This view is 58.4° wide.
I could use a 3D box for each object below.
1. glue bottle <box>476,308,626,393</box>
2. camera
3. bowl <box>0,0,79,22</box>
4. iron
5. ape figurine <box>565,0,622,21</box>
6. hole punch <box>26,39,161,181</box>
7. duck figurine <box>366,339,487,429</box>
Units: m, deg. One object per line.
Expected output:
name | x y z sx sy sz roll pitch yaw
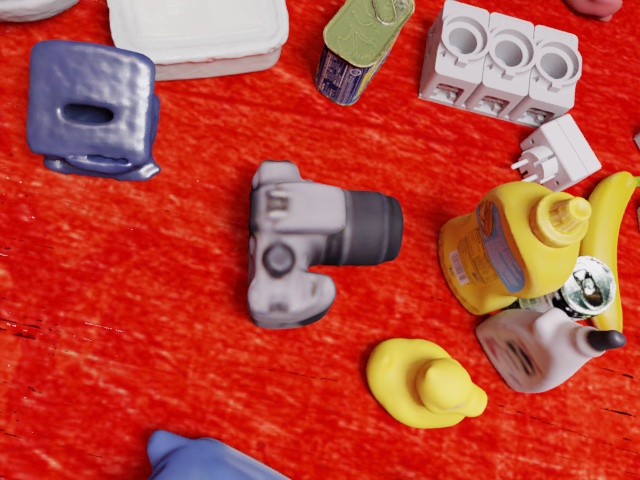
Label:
glue bottle | 0.192 0.088 0.476 0.037 0.173 0.078 -34 83 -16
camera | 0.005 0.002 0.505 0.137 0.100 0.143 1 75 -9
bowl | -0.285 -0.269 0.542 0.167 0.074 0.167 3 75 -9
iron | -0.033 0.240 0.413 0.258 0.141 0.119 27 72 -2
ape figurine | 0.326 -0.304 0.647 0.076 0.092 0.078 25 72 -2
hole punch | -0.196 -0.111 0.505 0.109 0.091 0.101 5 74 -8
duck figurine | 0.094 0.123 0.495 0.104 0.086 0.077 28 72 -1
